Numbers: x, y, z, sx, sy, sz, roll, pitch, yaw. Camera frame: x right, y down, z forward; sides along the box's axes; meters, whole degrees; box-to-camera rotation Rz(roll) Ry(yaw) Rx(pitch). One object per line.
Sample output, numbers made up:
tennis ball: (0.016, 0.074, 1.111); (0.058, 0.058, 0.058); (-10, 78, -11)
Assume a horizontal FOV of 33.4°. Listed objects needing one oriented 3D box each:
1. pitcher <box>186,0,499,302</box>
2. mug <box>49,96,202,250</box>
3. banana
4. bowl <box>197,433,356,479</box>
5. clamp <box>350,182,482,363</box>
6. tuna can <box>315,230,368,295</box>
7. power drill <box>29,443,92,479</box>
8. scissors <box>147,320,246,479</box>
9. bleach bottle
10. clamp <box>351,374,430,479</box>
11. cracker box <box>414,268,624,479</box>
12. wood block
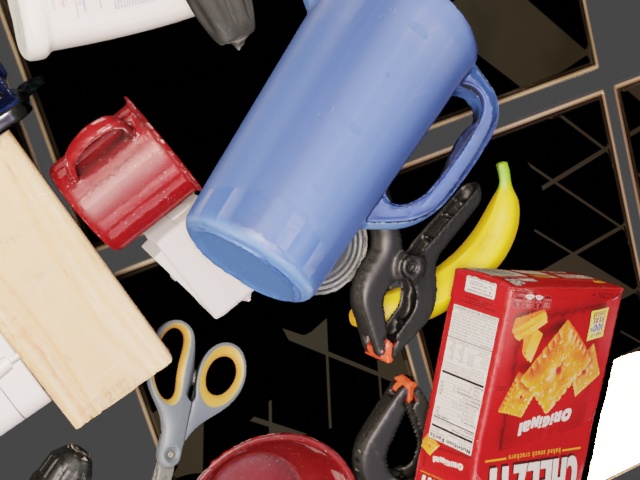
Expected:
pitcher: (0.015, -0.073, 0.795); (0.242, 0.149, 0.145); (-58, 139, -18)
mug: (-0.149, -0.051, 0.788); (0.081, 0.117, 0.093); (-39, 67, -4)
banana: (0.113, 0.021, 0.939); (0.197, 0.037, 0.069); (-45, 96, -8)
bowl: (-0.048, 0.232, 0.907); (0.162, 0.055, 0.162); (-4, 102, -19)
clamp: (0.061, 0.012, 0.881); (0.120, 0.039, 0.171); (23, 83, -22)
tuna can: (-0.006, 0.001, 0.889); (0.086, 0.034, 0.086); (-4, 102, -20)
power drill: (-0.189, 0.278, 0.866); (0.187, 0.057, 0.184); (35, 88, -21)
scissors: (-0.105, 0.166, 0.872); (0.096, 0.016, 0.202); (1, 87, -28)
bleach bottle: (-0.105, -0.205, 0.798); (0.250, 0.068, 0.102); (-14, 104, -20)
clamp: (0.081, 0.227, 0.964); (0.164, 0.036, 0.210); (5, 98, -22)
cracker box: (0.176, 0.135, 0.938); (0.163, 0.072, 0.214); (4, 99, -42)
wood block: (-0.208, 0.024, 0.788); (0.090, 0.091, 0.206); (-35, 110, -10)
